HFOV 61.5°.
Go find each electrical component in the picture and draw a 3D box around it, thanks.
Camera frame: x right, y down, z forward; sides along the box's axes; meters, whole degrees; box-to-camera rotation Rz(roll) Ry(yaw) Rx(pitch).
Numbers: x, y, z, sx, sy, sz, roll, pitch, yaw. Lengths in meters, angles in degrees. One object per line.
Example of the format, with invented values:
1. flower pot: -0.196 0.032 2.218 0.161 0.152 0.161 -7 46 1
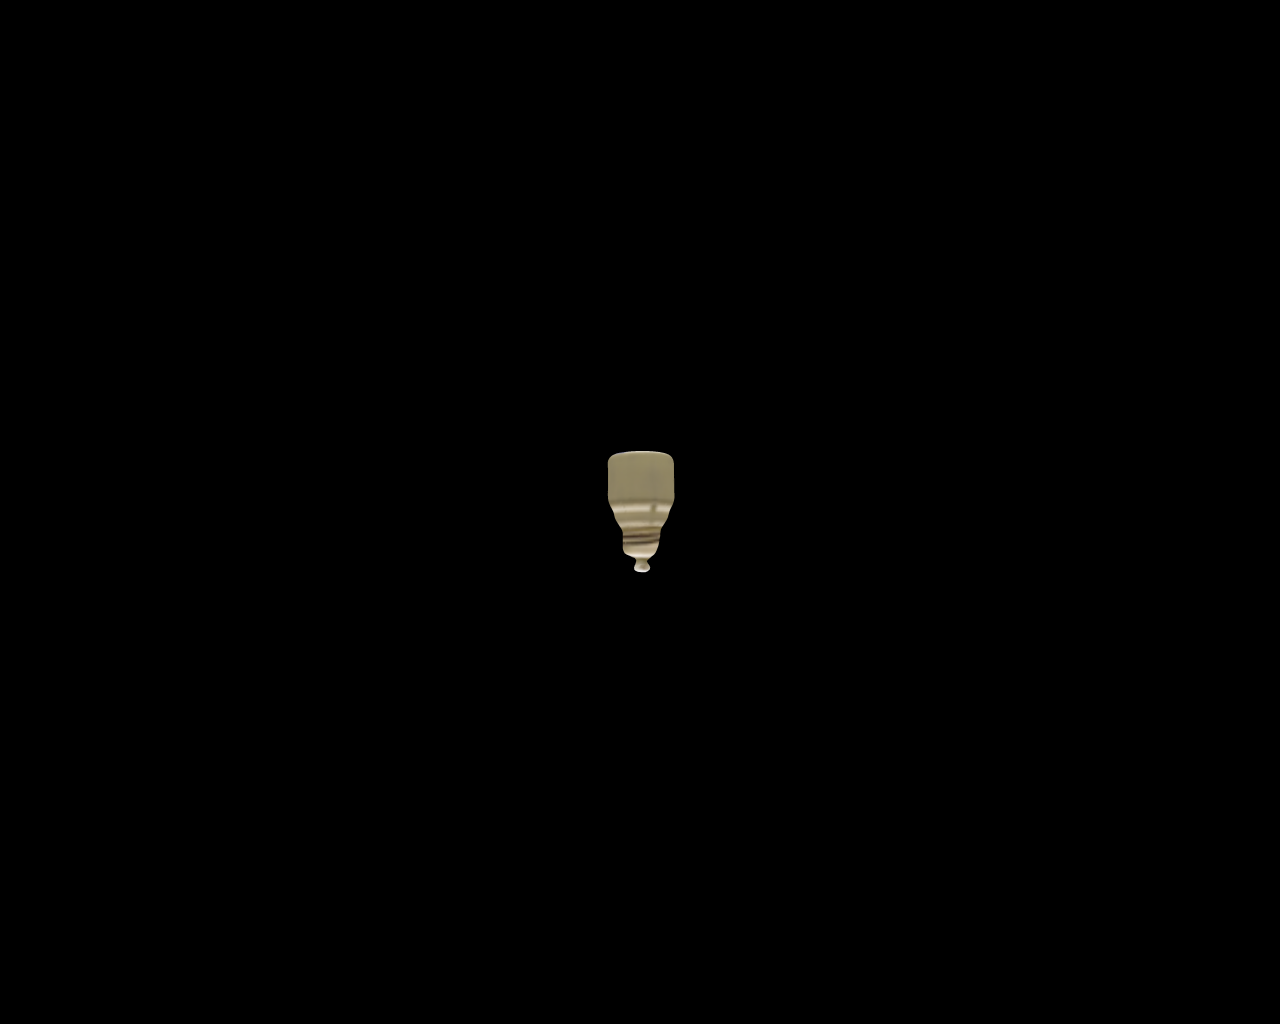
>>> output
1. electrical component: 0.001 -0.003 0.650 0.040 0.078 0.040 0 -4 0
